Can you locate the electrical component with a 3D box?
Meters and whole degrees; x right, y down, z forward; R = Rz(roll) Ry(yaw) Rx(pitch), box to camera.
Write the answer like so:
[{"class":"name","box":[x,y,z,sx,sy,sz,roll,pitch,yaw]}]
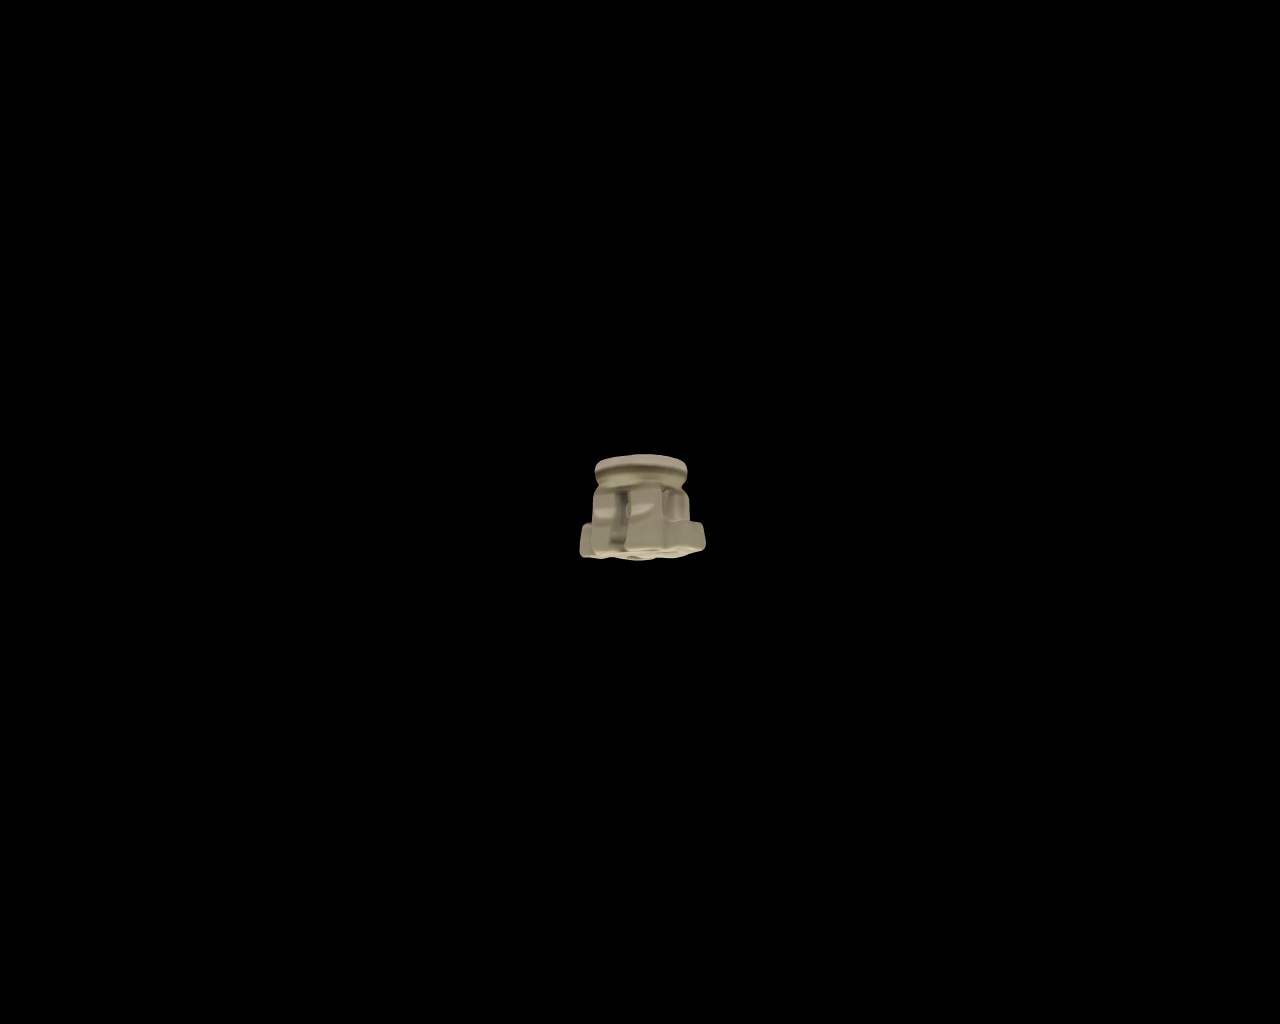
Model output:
[{"class":"electrical component","box":[0.001,-0.003,0.650,0.078,0.057,0.058,-5,-10,32]}]
